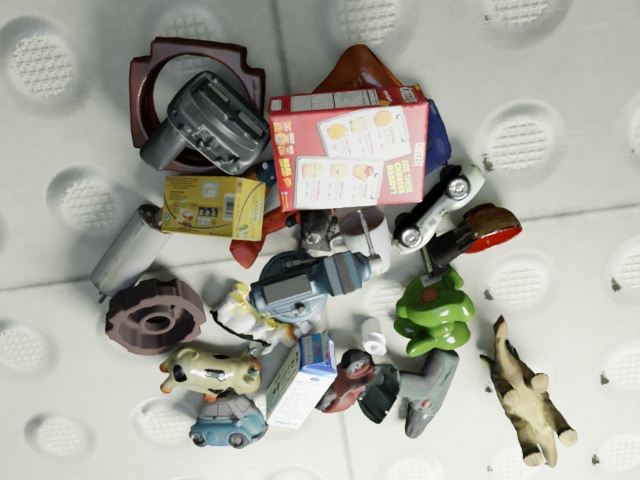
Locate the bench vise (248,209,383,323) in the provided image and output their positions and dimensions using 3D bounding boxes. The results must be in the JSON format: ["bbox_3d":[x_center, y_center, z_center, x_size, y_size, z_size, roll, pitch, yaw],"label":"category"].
[{"bbox_3d":[-0.011,0.064,0.910,0.224,0.240,0.129,-28,88,-8],"label":"bench vise"}]

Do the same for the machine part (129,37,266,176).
[{"bbox_3d":[-0.189,-0.209,0.847,0.201,0.087,0.201,5,113,-3],"label":"machine part"}]

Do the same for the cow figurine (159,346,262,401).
[{"bbox_3d":[-0.203,0.257,1.059,0.195,0.085,0.127,22,126,-28],"label":"cow figurine"}]

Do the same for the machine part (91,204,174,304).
[{"bbox_3d":[-0.333,0.021,0.957,0.079,0.079,0.243,35,110,-15],"label":"machine part"}]

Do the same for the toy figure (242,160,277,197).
[{"bbox_3d":[-0.123,-0.087,0.919,0.154,0.064,0.058,-41,70,12],"label":"toy figure"}]

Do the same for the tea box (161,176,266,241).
[{"bbox_3d":[-0.174,-0.052,0.865,0.170,0.068,0.098,8,92,36],"label":"tea box"}]

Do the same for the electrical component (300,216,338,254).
[{"bbox_3d":[-0.002,-0.003,0.979,0.063,0.021,0.094,11,112,-5],"label":"electrical component"}]

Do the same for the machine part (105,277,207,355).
[{"bbox_3d":[-0.302,0.141,0.991,0.179,0.056,0.179,-12,139,-11],"label":"machine part"}]

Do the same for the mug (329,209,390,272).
[{"bbox_3d":[0.077,0.014,0.957,0.110,0.081,0.107,-20,120,6],"label":"mug"}]

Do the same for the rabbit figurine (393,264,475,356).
[{"bbox_3d":[0.223,0.157,1.007,0.159,0.121,0.170,-30,127,5],"label":"rabbit figurine"}]

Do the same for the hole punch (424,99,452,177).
[{"bbox_3d":[0.151,-0.160,0.874,0.116,0.092,0.142,-24,109,6],"label":"hole punch"}]

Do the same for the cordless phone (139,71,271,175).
[{"bbox_3d":[-0.177,-0.141,0.800,0.146,0.089,0.184,42,119,-19],"label":"cordless phone"}]

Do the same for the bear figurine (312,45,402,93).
[{"bbox_3d":[0.025,-0.201,0.835,0.196,0.120,0.132,-42,113,19],"label":"bear figurine"}]

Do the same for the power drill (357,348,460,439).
[{"bbox_3d":[0.175,0.311,1.058,0.207,0.086,0.232,12,110,-36],"label":"power drill"}]

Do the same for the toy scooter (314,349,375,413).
[{"bbox_3d":[0.072,0.289,1.087,0.135,0.075,0.183,15,126,-32],"label":"toy scooter"}]

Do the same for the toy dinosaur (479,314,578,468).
[{"bbox_3d":[0.403,0.322,1.037,0.105,0.199,0.470,-22,113,8],"label":"toy dinosaur"}]

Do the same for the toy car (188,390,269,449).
[{"bbox_3d":[-0.191,0.365,1.115,0.162,0.109,0.102,-4,92,14],"label":"toy car"}]

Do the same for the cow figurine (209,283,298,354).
[{"bbox_3d":[-0.127,0.165,1.031,0.167,0.068,0.098,39,114,-13],"label":"cow figurine"}]

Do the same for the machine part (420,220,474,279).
[{"bbox_3d":[0.215,0.016,0.926,0.039,0.084,0.139,-3,159,-21],"label":"machine part"}]

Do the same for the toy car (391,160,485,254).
[{"bbox_3d":[0.197,-0.054,0.928,0.056,0.073,0.201,36,110,-15],"label":"toy car"}]
